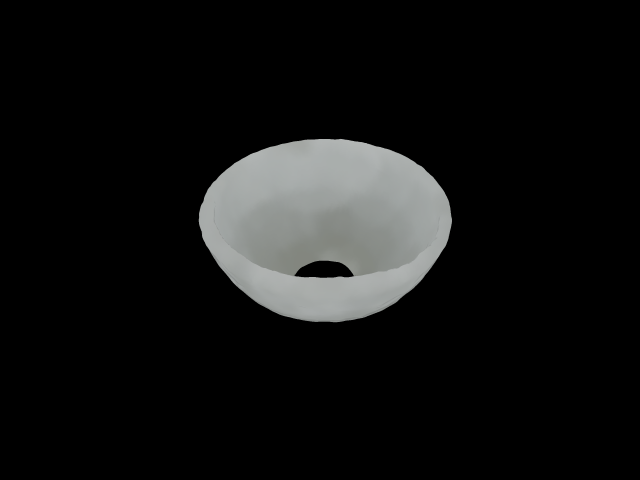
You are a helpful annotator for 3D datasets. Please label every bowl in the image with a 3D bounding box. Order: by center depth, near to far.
[{"bbox_3d":[0.004,0.001,0.400,0.167,0.075,0.167,0,40,0],"label":"bowl"}]
